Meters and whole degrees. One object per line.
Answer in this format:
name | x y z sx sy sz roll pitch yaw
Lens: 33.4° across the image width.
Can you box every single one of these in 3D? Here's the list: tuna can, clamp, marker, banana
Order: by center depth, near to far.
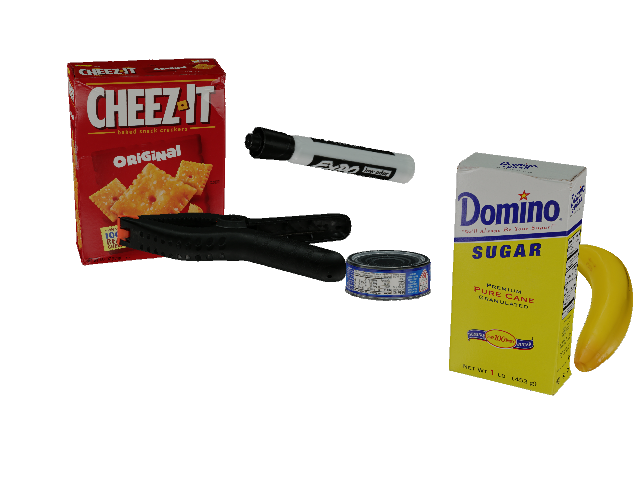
marker | 0.007 -0.052 0.658 0.120 0.020 0.020 7 -4 -35
clamp | -0.071 0.000 0.914 0.210 0.036 0.164 2 13 -4
banana | 0.262 0.055 1.009 0.070 0.037 0.197 -28 24 18
tuna can | 0.067 0.034 1.063 0.086 0.034 0.086 0 11 0

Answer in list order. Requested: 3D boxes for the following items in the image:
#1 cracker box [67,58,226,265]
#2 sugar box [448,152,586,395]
cracker box | -0.189 -0.086 1.174 0.164 0.214 0.072 -5 26 -18
sugar box | 0.151 0.025 0.831 0.093 0.176 0.048 10 24 29
